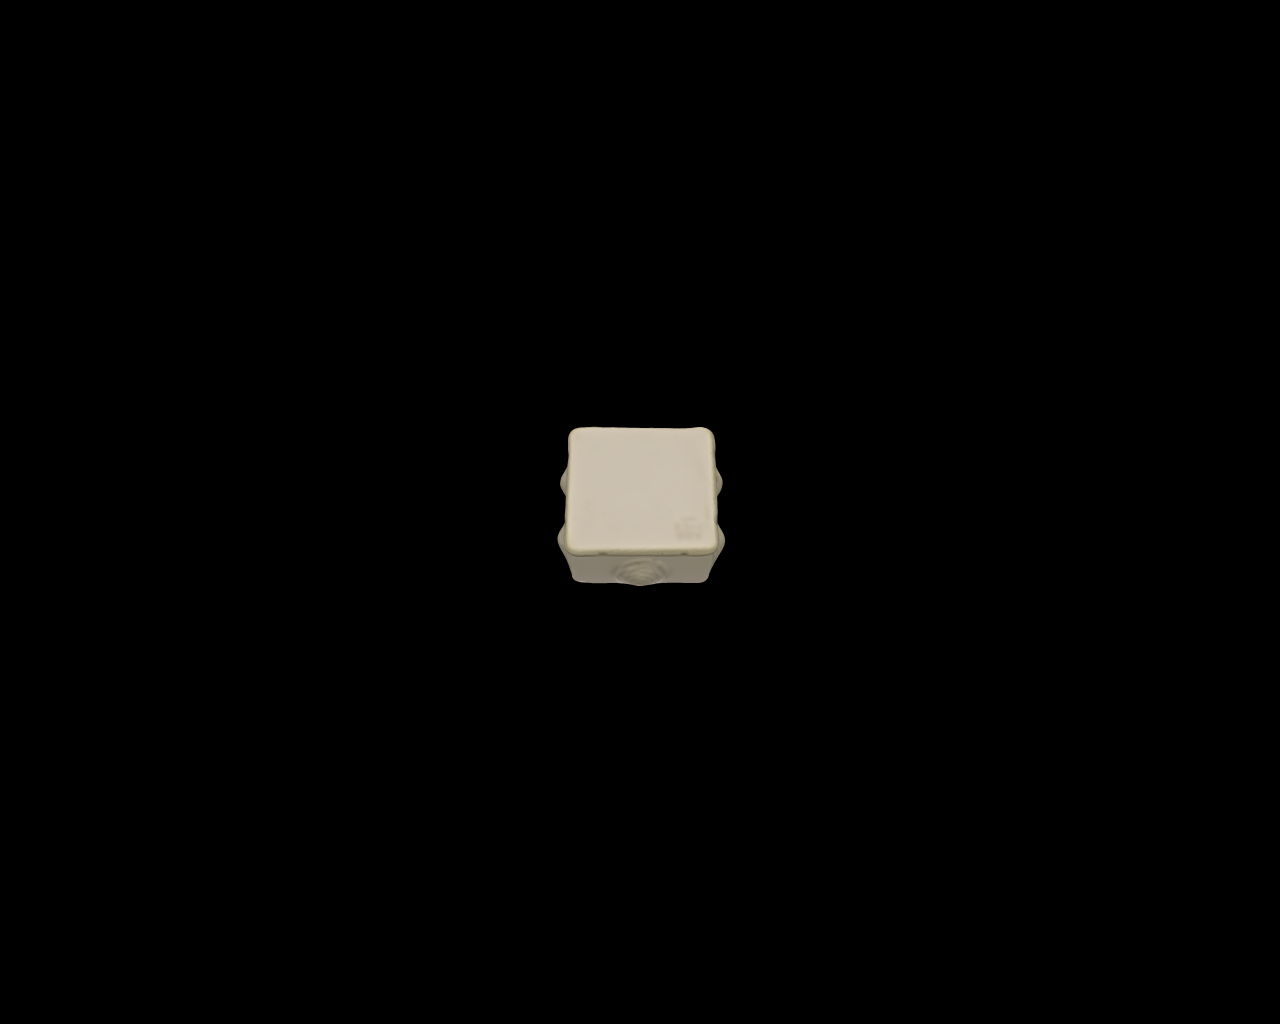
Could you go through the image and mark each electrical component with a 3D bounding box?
[{"bbox_3d":[0.001,-0.003,0.650,0.100,0.100,0.048,0,-32,0],"label":"electrical component"}]
